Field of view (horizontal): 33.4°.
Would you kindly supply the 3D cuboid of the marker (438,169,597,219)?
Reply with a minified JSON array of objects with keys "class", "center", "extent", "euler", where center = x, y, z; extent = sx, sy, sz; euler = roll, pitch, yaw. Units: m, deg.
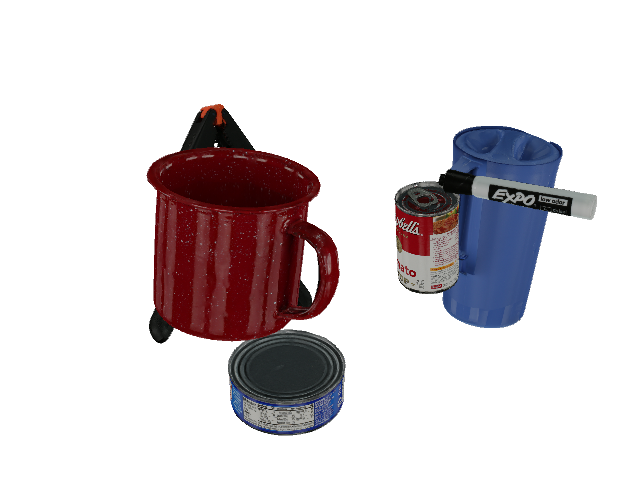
[{"class":"marker","center":[0.148,-0.036,0.813],"extent":[0.121,0.020,0.020],"euler":[13,5,24]}]

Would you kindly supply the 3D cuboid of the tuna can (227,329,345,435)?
[{"class":"tuna can","center":[-0.024,0.104,0.783],"extent":[0.086,0.034,0.086],"euler":[0,31,0]}]

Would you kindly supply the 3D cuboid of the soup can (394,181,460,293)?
[{"class":"soup can","center":[0.114,-0.003,1.137],"extent":[0.068,0.102,0.068],"euler":[-3,33,2]}]

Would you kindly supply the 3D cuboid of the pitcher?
[{"class":"pitcher","center":[0.213,-0.012,1.347],"extent":[0.149,0.243,0.145],"euler":[4,26,-1]}]

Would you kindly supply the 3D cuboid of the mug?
[{"class":"mug","center":[-0.040,0.006,0.582],"extent":[0.117,0.081,0.093],"euler":[20,27,28]}]

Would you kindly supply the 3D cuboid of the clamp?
[{"class":"clamp","center":[-0.079,-0.016,0.967],"extent":[0.164,0.210,0.036],"euler":[-1,2,-35]}]
